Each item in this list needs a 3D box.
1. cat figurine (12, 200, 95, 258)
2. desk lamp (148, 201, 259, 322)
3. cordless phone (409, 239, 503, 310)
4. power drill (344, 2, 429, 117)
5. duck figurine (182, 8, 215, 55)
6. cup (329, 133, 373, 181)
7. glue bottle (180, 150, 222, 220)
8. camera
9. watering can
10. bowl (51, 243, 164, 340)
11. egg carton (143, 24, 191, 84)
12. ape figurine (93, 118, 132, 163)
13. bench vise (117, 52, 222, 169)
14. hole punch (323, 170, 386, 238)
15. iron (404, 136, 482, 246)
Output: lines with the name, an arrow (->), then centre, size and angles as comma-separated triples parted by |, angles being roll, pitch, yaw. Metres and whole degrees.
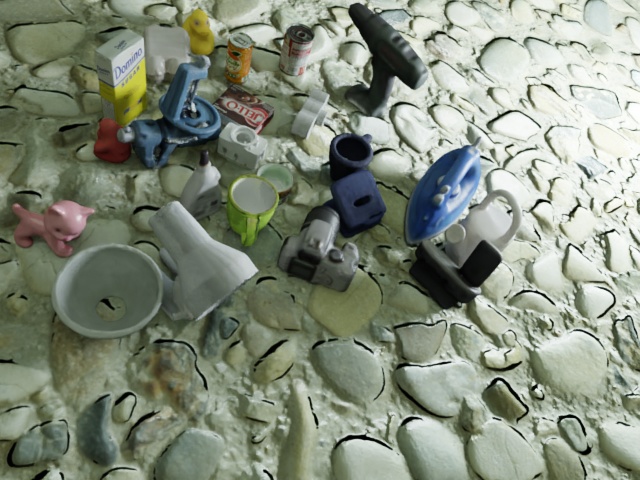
cat figurine -> -0.442, -0.032, 0.947 | 0.128, 0.117, 0.067 | 13, 54, -7
desk lamp -> -0.205, 0.047, 0.904 | 0.203, 0.213, 0.118 | 43, 56, 14
cordless phone -> 0.258, 0.033, 1.066 | 0.147, 0.185, 0.094 | 43, 57, 14
power drill -> 0.130, -0.392, 1.299 | 0.229, 0.208, 0.076 | 40, 56, 12
duck figurine -> -0.280, -0.492, 1.321 | 0.078, 0.086, 0.104 | -15, 62, -24
cup -> 0.062, -0.169, 1.199 | 0.091, 0.095, 0.118 | 38, 55, 11
glue bottle -> -0.210, -0.101, 1.027 | 0.078, 0.173, 0.037 | -25, 67, -28
camera -> 0.010, 0.004, 1.065 | 0.143, 0.101, 0.137 | 21, 54, -2
watering can -> 0.322, -0.017, 1.113 | 0.173, 0.194, 0.100 | -35, 72, -32
bowl -> -0.337, 0.093, 0.921 | 0.167, 0.074, 0.167 | 8, 55, -11
egg carton -> -0.338, -0.410, 1.260 | 0.107, 0.069, 0.150 | -2, 58, -17
ape figurine -> -0.396, -0.194, 1.085 | 0.076, 0.092, 0.078 | 40, 56, 12
bench vise -> -0.267, -0.234, 1.070 | 0.121, 0.219, 0.208 | 37, 55, 10
hole punch -> 0.075, -0.073, 1.142 | 0.109, 0.091, 0.101 | -26, 67, -29
iron -> 0.263, -0.107, 1.188 | 0.118, 0.141, 0.259 | 33, 55, 7
